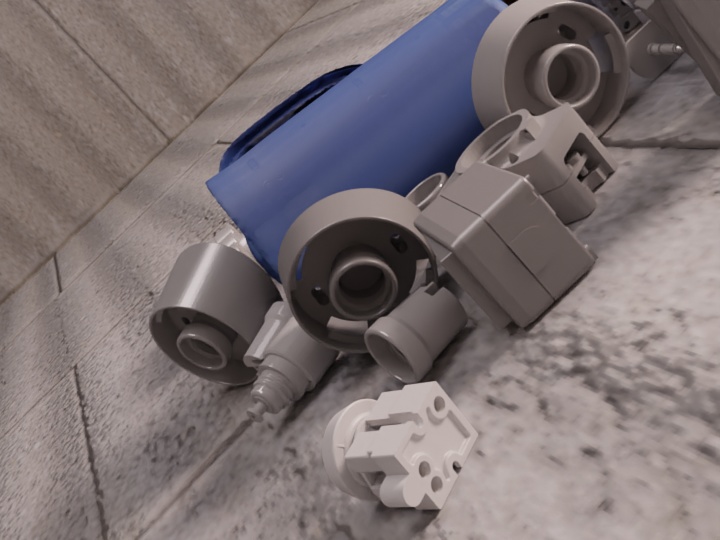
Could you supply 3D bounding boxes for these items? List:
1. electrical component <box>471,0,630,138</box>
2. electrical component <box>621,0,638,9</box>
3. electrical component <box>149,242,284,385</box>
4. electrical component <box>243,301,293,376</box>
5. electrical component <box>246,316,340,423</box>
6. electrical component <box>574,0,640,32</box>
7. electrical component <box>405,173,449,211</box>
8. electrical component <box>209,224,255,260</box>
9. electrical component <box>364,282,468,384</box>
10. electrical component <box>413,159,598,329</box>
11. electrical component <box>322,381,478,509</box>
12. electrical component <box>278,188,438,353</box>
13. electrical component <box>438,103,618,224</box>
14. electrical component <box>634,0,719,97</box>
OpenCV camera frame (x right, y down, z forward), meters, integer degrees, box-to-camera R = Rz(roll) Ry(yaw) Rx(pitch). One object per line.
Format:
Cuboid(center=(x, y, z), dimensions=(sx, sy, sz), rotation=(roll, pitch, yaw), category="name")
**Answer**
Cuboid(center=(0.119, -0.122, 0.679), dimensions=(0.099, 0.099, 0.064), rotation=(-45, 23, -5), category="electrical component")
Cuboid(center=(0.195, -0.211, 0.721), dimensions=(0.064, 0.099, 0.099), rotation=(-46, 16, 13), category="electrical component")
Cuboid(center=(-0.105, 0.037, 0.796), dimensions=(0.099, 0.099, 0.064), rotation=(-25, 30, 46), category="electrical component")
Cuboid(center=(-0.055, 0.051, 0.749), dimensions=(0.040, 0.040, 0.046), rotation=(-17, 36, 56), category="electrical component")
Cuboid(center=(-0.046, 0.065, 0.691), dimensions=(0.040, 0.040, 0.078), rotation=(-17, 30, 56), category="electrical component")
Cuboid(center=(0.196, -0.209, 0.804), dimensions=(0.081, 0.042, 0.063), rotation=(-41, 20, 11), category="electrical component")
Cuboid(center=(0.053, -0.033, 0.691), dimensions=(0.040, 0.046, 0.040), rotation=(-39, 17, 14), category="electrical component")
Cuboid(center=(-0.103, -0.015, 0.997), dimensions=(0.074, 0.052, 0.138), rotation=(-43, 16, 1), category="electrical component")
Cuboid(center=(0.032, 0.034, 0.593), dimensions=(0.046, 0.040, 0.040), rotation=(-44, 15, -24), category="electrical component")
Cuboid(center=(0.071, -0.015, 0.579), dimensions=(0.061, 0.061, 0.096), rotation=(-43, 17, 0), category="electrical component")
Cuboid(center=(0.016, 0.082, 0.499), dimensions=(0.055, 0.048, 0.066), rotation=(-14, 33, 45), category="electrical component")
Cuboid(center=(0.000, 0.000, 0.653), dimensions=(0.099, 0.099, 0.064), rotation=(-40, 23, 12), category="electrical component")
Cuboid(center=(0.095, -0.056, 0.635), dimensions=(0.089, 0.055, 0.050), rotation=(-22, 27, 51), category="electrical component")
Cuboid(center=(0.186, -0.137, 0.554), dimensions=(0.061, 0.096, 0.061), rotation=(-42, 17, 13), category="electrical component")
